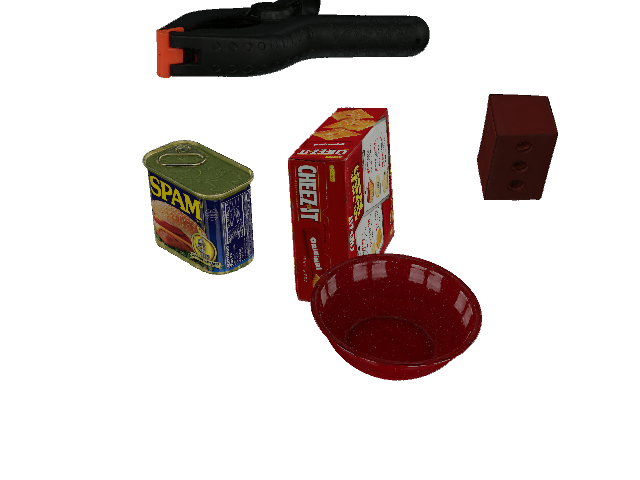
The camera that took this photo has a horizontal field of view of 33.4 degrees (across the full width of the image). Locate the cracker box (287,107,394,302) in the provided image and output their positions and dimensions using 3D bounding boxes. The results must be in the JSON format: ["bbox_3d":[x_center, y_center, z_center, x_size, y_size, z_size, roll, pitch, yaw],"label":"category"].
[{"bbox_3d":[0.026,-0.045,1.195,0.072,0.164,0.213,2,21,16],"label":"cracker box"}]

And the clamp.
[{"bbox_3d":[-0.031,-0.131,0.666,0.171,0.039,0.120,-10,22,-30],"label":"clamp"}]

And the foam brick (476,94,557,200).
[{"bbox_3d":[0.168,-0.080,0.916,0.053,0.051,0.078,0,-43,-2],"label":"foam brick"}]

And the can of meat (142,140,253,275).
[{"bbox_3d":[-0.103,-0.027,0.916,0.102,0.084,0.057,28,43,37],"label":"can of meat"}]

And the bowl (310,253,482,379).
[{"bbox_3d":[0.069,0.081,1.014,0.162,0.055,0.162,3,38,-3],"label":"bowl"}]
